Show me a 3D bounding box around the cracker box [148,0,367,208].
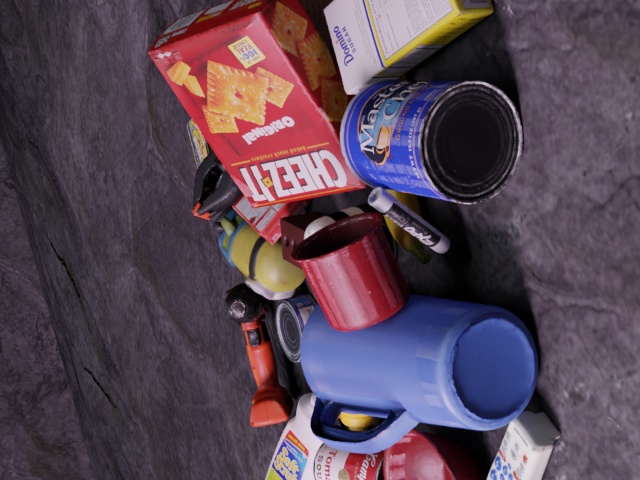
[{"bbox_3d":[-0.053,-0.140,1.089,0.164,0.072,0.213,-8,125,40],"label":"cracker box"}]

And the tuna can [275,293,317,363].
[{"bbox_3d":[-0.026,0.114,1.371,0.086,0.033,0.086,40,136,54],"label":"tuna can"}]

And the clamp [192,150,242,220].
[{"bbox_3d":[-0.117,-0.110,1.361,0.171,0.039,0.120,-52,45,12],"label":"clamp"}]

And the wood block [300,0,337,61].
[{"bbox_3d":[-0.035,-0.184,1.184,0.090,0.090,0.206,63,151,30],"label":"wood block"}]

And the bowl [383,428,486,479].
[{"bbox_3d":[0.127,0.261,1.081,0.162,0.055,0.162,39,135,54],"label":"bowl"}]

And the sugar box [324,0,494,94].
[{"bbox_3d":[0.075,-0.207,0.961,0.177,0.048,0.093,-28,73,57],"label":"sugar box"}]

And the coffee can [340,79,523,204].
[{"bbox_3d":[0.094,-0.089,0.934,0.140,0.102,0.103,17,116,62],"label":"coffee can"}]

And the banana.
[{"bbox_3d":[0.080,-0.073,1.053,0.070,0.037,0.198,-13,87,61],"label":"banana"}]

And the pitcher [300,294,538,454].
[{"bbox_3d":[0.086,0.121,1.009,0.243,0.144,0.149,-3,95,63],"label":"pitcher"}]

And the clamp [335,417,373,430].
[{"bbox_3d":[0.046,0.301,1.291,0.165,0.036,0.210,-26,76,57],"label":"clamp"}]

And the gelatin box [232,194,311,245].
[{"bbox_3d":[-0.060,-0.044,1.330,0.030,0.073,0.089,40,-178,-39],"label":"gelatin box"}]

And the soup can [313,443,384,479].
[{"bbox_3d":[0.050,0.260,1.198,0.102,0.068,0.068,0,102,46],"label":"soup can"}]

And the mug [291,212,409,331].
[{"bbox_3d":[0.036,0.026,0.994,0.093,0.117,0.081,-16,108,30],"label":"mug"}]

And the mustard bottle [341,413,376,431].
[{"bbox_3d":[0.041,0.137,1.208,0.096,0.058,0.192,31,129,58],"label":"mustard bottle"}]

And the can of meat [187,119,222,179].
[{"bbox_3d":[-0.144,-0.140,1.483,0.084,0.057,0.102,150,107,-67],"label":"can of meat"}]

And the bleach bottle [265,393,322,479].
[{"bbox_3d":[-0.019,0.279,1.402,0.103,0.068,0.251,56,145,40],"label":"bleach bottle"}]

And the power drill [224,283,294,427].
[{"bbox_3d":[-0.083,0.148,1.417,0.184,0.057,0.187,-31,-70,-85],"label":"power drill"}]

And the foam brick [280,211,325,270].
[{"bbox_3d":[-0.008,0.002,1.260,0.078,0.051,0.053,25,123,61],"label":"foam brick"}]

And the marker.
[{"bbox_3d":[0.093,-0.010,0.982,0.020,0.121,0.020,-38,32,29],"label":"marker"}]
